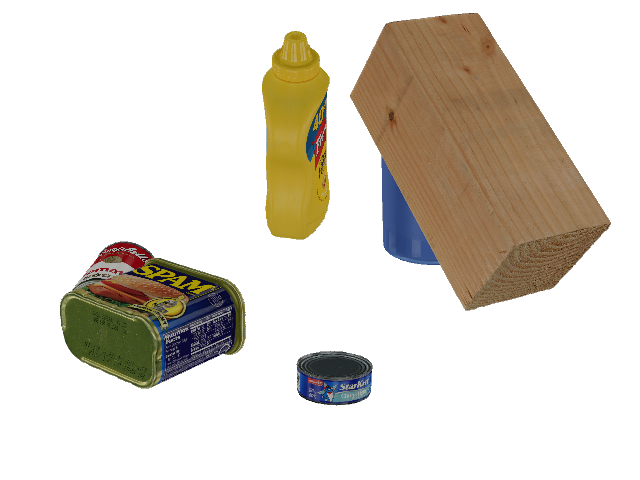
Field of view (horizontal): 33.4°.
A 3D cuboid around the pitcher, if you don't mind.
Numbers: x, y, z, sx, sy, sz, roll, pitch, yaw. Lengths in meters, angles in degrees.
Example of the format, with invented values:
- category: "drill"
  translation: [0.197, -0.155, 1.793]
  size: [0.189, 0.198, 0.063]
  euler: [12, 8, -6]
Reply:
- category: "pitcher"
  translation: [0.128, -0.097, 1.222]
  size: [0.149, 0.243, 0.145]
  euler: [-10, 20, -32]

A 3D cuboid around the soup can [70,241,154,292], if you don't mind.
- category: "soup can"
  translation: [-0.201, 0.050, 1.042]
  size: [0.068, 0.068, 0.102]
  euler: [0, 20, 5]

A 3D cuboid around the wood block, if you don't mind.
- category: "wood block"
  translation: [0.114, -0.063, 0.806]
  size: [0.090, 0.206, 0.091]
  euler: [-12, -29, -28]

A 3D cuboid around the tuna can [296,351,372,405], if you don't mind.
- category: "tuna can"
  translation: [0.015, 0.155, 1.203]
  size: [0.086, 0.034, 0.086]
  euler: [1, 14, -1]

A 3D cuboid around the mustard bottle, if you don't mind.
- category: "mustard bottle"
  translation: [-0.021, -0.100, 0.955]
  size: [0.058, 0.192, 0.096]
  euler: [9, 43, 10]

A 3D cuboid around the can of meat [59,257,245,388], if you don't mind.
- category: "can of meat"
  translation: [-0.118, 0.056, 0.741]
  size: [0.102, 0.057, 0.083]
  euler: [15, 23, 35]
